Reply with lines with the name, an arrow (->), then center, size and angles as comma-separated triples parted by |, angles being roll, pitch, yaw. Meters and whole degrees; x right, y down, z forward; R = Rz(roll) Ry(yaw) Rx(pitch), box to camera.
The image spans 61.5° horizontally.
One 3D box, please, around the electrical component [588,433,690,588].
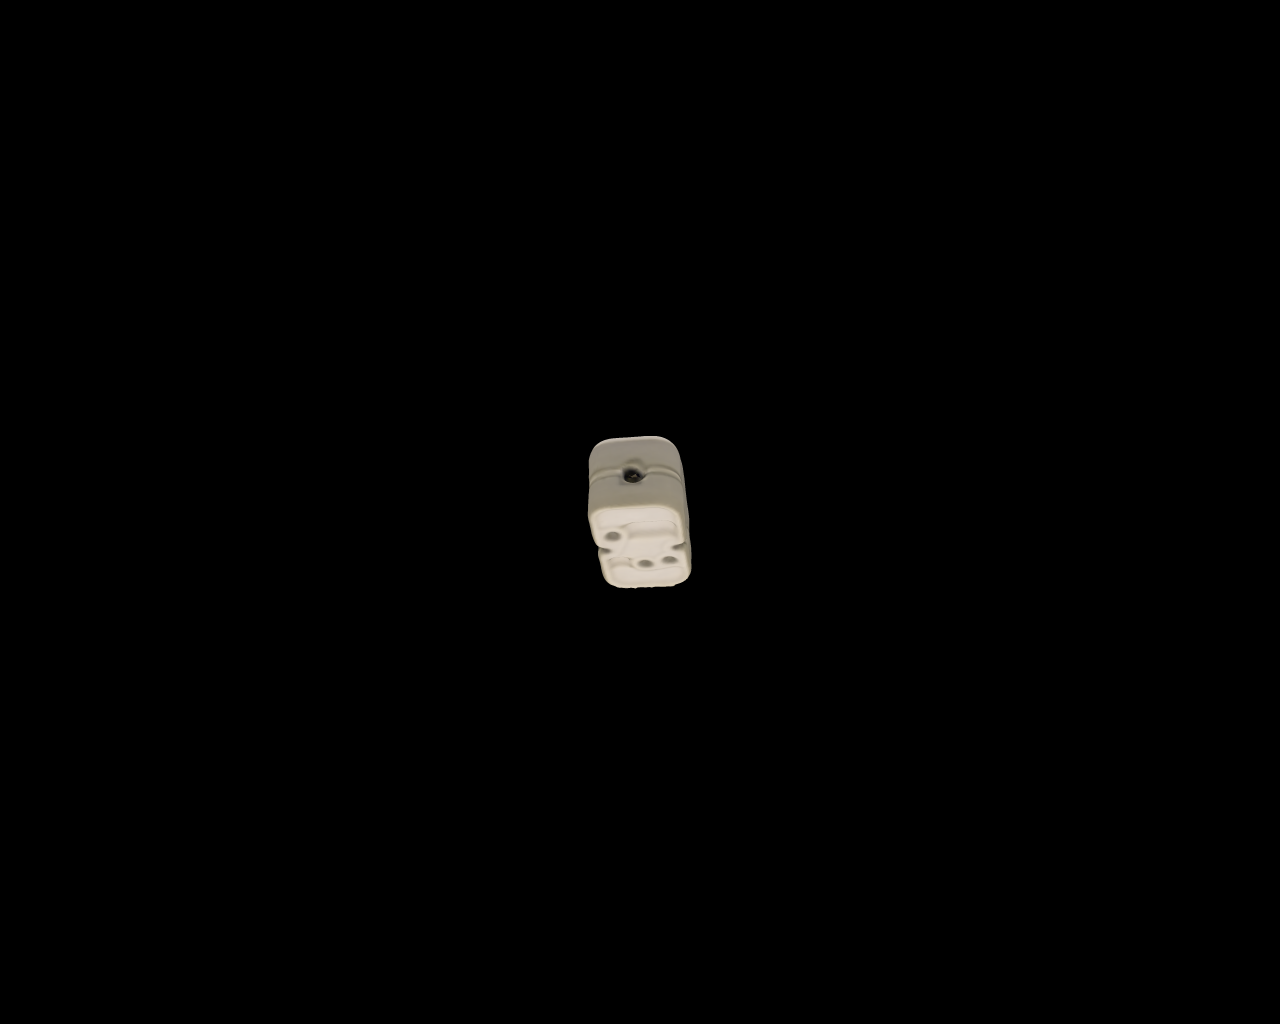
electrical component -> 0.001, -0.003, 0.650 | 0.054, 0.059, 0.095 | -3, -33, 5
